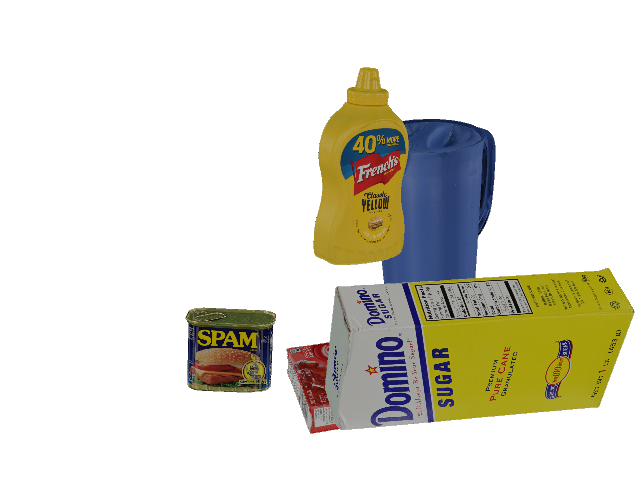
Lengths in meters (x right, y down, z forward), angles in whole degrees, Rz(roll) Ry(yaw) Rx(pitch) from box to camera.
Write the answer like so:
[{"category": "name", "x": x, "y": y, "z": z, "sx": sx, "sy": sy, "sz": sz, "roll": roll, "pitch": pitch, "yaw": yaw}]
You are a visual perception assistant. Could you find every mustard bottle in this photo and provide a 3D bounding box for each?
[{"category": "mustard bottle", "x": 0.043, "y": -0.075, "z": 1.062, "sx": 0.096, "sy": 0.192, "sz": 0.058, "roll": -7, "pitch": 19, "yaw": -31}]

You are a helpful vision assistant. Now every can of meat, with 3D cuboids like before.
[{"category": "can of meat", "x": -0.104, "y": 0.126, "z": 1.227, "sx": 0.102, "sy": 0.084, "sz": 0.057, "roll": 3, "pitch": 13, "yaw": 1}]

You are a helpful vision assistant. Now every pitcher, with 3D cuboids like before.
[{"category": "pitcher", "x": 0.138, "y": -0.021, "z": 1.289, "sx": 0.149, "sy": 0.243, "sz": 0.145, "roll": -1, "pitch": 24, "yaw": 7}]

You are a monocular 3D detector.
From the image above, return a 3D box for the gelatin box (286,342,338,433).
[{"category": "gelatin box", "x": 0.017, "y": 0.115, "z": 0.866, "sx": 0.073, "sy": 0.030, "sz": 0.089, "roll": -7, "pitch": 28, "yaw": -11}]

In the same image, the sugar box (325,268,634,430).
[{"category": "sugar box", "x": 0.094, "y": 0.068, "z": 0.660, "sx": 0.176, "sy": 0.093, "sz": 0.048, "roll": -6, "pitch": 42, "yaw": -11}]
